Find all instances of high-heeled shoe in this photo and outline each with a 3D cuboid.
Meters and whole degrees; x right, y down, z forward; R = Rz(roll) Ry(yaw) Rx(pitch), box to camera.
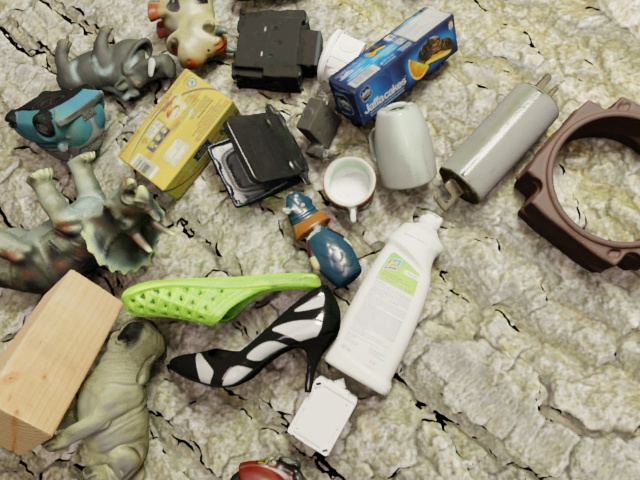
[{"bbox_3d":[-0.094,0.127,0.736,0.249,0.086,0.145,2,81,17],"label":"high-heeled shoe"}]

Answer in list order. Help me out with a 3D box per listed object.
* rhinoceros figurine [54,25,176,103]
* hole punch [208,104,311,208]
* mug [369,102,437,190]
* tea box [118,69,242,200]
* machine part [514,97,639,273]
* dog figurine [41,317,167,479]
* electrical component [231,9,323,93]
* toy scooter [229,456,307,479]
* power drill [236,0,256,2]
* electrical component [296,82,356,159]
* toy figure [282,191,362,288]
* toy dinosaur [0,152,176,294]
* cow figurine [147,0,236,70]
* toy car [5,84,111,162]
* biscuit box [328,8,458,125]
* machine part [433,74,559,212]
[{"bbox_3d":[-0.323,-0.270,0.845,0.190,0.073,0.112,-7,78,5],"label":"rhinoceros figurine"},{"bbox_3d":[-0.092,-0.118,0.791,0.116,0.092,0.142,-19,75,-41],"label":"hole punch"},{"bbox_3d":[0.110,-0.138,0.754,0.081,0.110,0.107,-25,121,-22],"label":"mug"},{"bbox_3d":[-0.209,-0.158,0.815,0.098,0.068,0.169,38,85,10],"label":"tea box"},{"bbox_3d":[0.390,-0.073,0.726,0.201,0.087,0.201,41,87,10],"label":"machine part"},{"bbox_3d":[-0.257,0.222,0.739,0.190,0.121,0.172,-47,123,-14],"label":"dog figurine"},{"bbox_3d":[-0.063,-0.291,0.828,0.134,0.058,0.115,4,83,8],"label":"electrical component"},{"bbox_3d":[-0.030,0.359,0.704,0.135,0.075,0.184,-30,82,1],"label":"toy scooter"},{"bbox_3d":[-0.045,-0.491,0.849,0.232,0.086,0.207,-10,76,3],"label":"power drill"},{"bbox_3d":[0.010,-0.170,0.796,0.045,0.078,0.102,21,76,33],"label":"electrical component"},{"bbox_3d":[-0.002,-0.002,0.771,0.154,0.064,0.058,53,126,16],"label":"toy figure"},{"bbox_3d":[-0.387,0.009,0.784,0.405,0.131,0.192,-29,99,14],"label":"toy dinosaur"},{"bbox_3d":[-0.199,-0.355,0.842,0.127,0.085,0.195,-2,75,5],"label":"cow figurine"},{"bbox_3d":[-0.389,-0.168,0.816,0.162,0.102,0.109,3,40,31],"label":"toy car"},{"bbox_3d":[0.107,-0.250,0.768,0.203,0.062,0.059,-40,48,-14],"label":"biscuit box"},{"bbox_3d":[0.251,-0.134,0.756,0.079,0.079,0.243,41,87,11],"label":"machine part"}]
